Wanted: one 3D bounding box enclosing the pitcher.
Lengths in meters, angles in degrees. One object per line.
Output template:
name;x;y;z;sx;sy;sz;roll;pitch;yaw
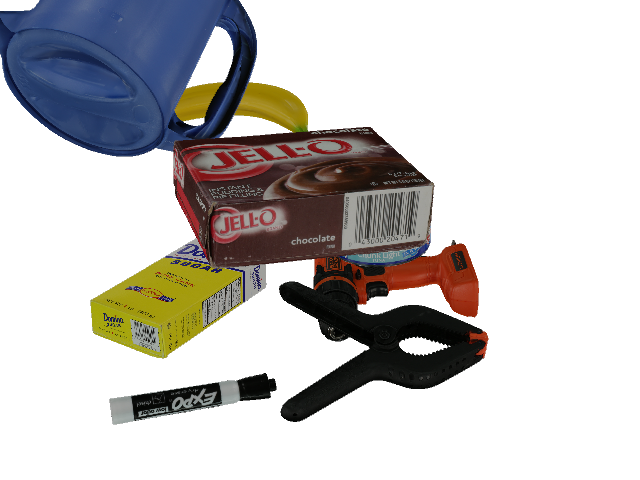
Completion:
pitcher;-0.129;-0.189;0.850;0.145;0.242;0.149;6;-36;26

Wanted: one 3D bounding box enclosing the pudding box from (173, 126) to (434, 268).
pudding box;-0.012;-0.025;0.538;0.113;0.039;0.090;-4;26;-18

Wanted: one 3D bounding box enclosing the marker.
marker;-0.092;0.114;0.776;0.121;0.020;0.020;-8;2;-12

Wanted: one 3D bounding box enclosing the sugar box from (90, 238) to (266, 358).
sugar box;-0.141;0.054;1.095;0.093;0.048;0.175;16;32;27

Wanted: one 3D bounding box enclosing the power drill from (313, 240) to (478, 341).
power drill;0.084;0.055;1.227;0.187;0.057;0.184;-1;28;-1

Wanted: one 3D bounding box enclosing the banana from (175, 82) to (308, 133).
banana;-0.094;-0.147;1.173;0.198;0.037;0.069;9;45;18

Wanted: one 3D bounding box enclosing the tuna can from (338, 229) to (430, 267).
tuna can;0.048;-0.012;0.873;0.086;0.034;0.086;-3;27;1

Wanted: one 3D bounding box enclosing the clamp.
clamp;0.056;0.111;1.032;0.210;0.164;0.036;4;-43;3
